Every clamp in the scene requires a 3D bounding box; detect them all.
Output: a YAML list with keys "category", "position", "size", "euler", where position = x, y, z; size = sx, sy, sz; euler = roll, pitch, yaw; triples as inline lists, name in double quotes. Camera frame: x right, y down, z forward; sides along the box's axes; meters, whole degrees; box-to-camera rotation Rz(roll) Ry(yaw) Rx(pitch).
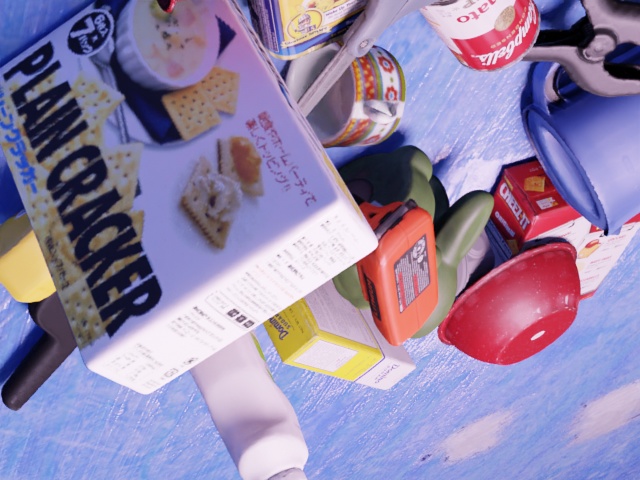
- category: "clamp"
  position: [0.208, -0.164, 0.805]
  size: [0.171, 0.039, 0.120]
  euler: [14, 136, -20]
- category: "clamp"
  position: [-0.197, 0.067, 0.871]
  size: [0.164, 0.036, 0.210]
  euler: [-21, 148, -14]

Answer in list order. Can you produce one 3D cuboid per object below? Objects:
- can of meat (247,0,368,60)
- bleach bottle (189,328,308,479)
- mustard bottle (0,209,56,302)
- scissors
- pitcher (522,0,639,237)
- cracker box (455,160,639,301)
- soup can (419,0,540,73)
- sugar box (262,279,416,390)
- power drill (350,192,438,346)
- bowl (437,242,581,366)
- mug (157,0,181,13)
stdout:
- category: "can of meat"
  position: [0.001, -0.167, 0.654]
  size: [0.102, 0.057, 0.084]
  euler: [-24, 152, -8]
- category: "bleach bottle"
  position: [-0.072, 0.080, 0.779]
  size: [0.068, 0.251, 0.102]
  euler: [-28, 151, 0]
- category: "mustard bottle"
  position: [-0.132, -0.038, 0.714]
  size: [0.192, 0.058, 0.096]
  euler: [-37, -168, 12]
- category: "scissors"
  position: [0.042, -0.133, 0.670]
  size: [0.096, 0.016, 0.202]
  euler: [-14, 149, -39]
- category: "pitcher"
  position: [0.302, -0.127, 0.913]
  size: [0.243, 0.145, 0.149]
  euler: [-33, 163, 1]
- category: "cracker box"
  position: [0.238, -0.002, 1.096]
  size: [0.164, 0.072, 0.214]
  euler: [-16, 148, -22]
- category: "soup can"
  position: [0.103, -0.167, 0.728]
  size: [0.068, 0.068, 0.102]
  euler: [-36, 149, 13]
- category: "sugar box"
  position: [0.010, 0.075, 0.939]
  size: [0.048, 0.093, 0.176]
  euler: [-39, 148, 15]
- category: "power drill"
  position: [-0.005, 0.001, 0.767]
  size: [0.057, 0.188, 0.184]
  euler: [-45, 145, -26]
- category: "bowl"
  position: [0.196, 0.074, 1.038]
  size: [0.162, 0.055, 0.162]
  euler: [-24, 151, -14]
- category: "mug"
  position: [-0.049, -0.182, 0.554]
  size: [0.081, 0.117, 0.093]
  euler: [-10, -170, -16]
